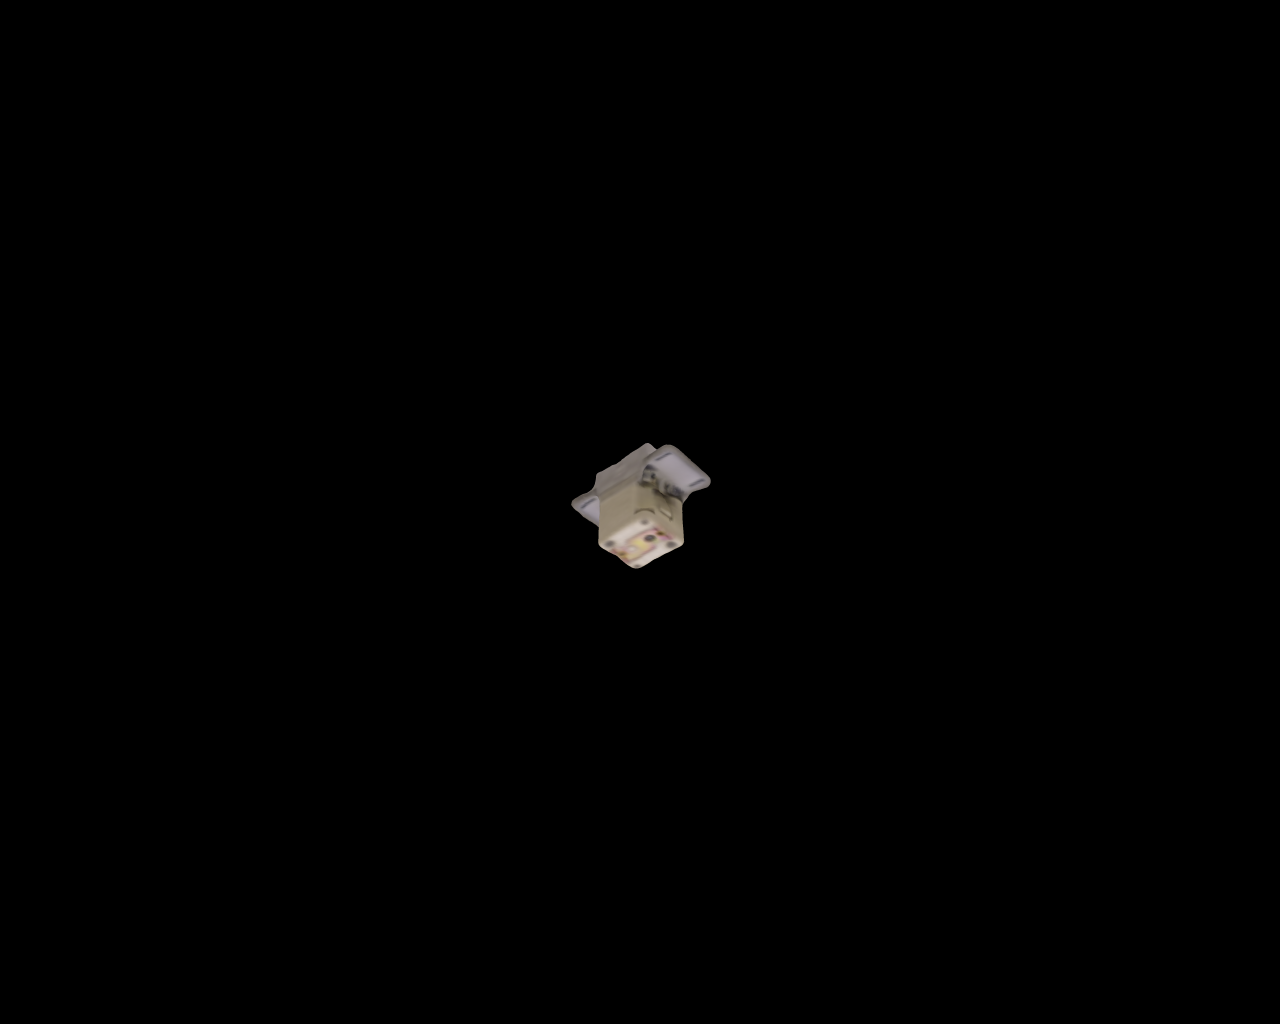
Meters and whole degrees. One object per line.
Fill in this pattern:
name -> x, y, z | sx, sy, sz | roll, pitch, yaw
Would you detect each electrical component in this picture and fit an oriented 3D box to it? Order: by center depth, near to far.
electrical component -> 0.001, -0.003, 0.650 | 0.081, 0.064, 0.042 | -31, -50, 30
